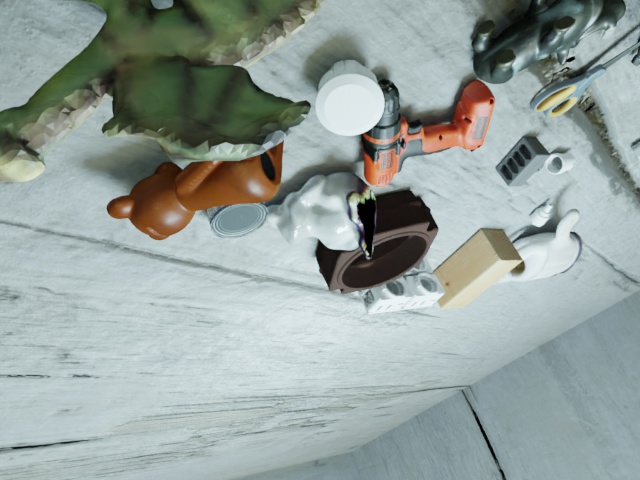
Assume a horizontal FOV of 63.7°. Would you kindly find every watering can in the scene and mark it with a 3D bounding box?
[{"bbox_3d":[0.563,0.022,1.270,0.225,0.106,0.340,-7,153,-29],"label":"watering can"}]

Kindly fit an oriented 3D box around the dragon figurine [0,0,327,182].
[{"bbox_3d":[-0.079,-0.143,0.411,0.411,0.248,0.119,-19,145,-5],"label":"dragon figurine"}]

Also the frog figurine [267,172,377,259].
[{"bbox_3d":[0.002,-0.040,0.796,0.159,0.125,0.135,3,149,27],"label":"frog figurine"}]
